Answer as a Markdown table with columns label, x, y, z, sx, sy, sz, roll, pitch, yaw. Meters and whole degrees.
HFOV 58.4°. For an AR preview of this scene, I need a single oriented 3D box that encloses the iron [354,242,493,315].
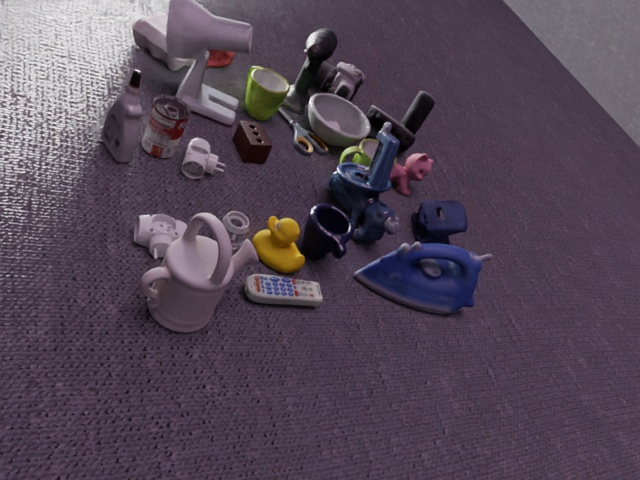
| label | x | y | z | sx | sy | sz | roll | pitch | yaw |
| --- | --- | --- | --- | --- | --- | --- | --- | --- | --- |
| iron | 0.209 | 0.054 | 1.125 | 0.259 | 0.141 | 0.118 | 12 | 43 | -25 |

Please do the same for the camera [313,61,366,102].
| label | x | y | z | sx | sy | sz | roll | pitch | yaw |
| --- | --- | --- | --- | --- | --- | --- | --- | --- | --- |
| camera | 0.045 | -0.444 | 1.562 | 0.137 | 0.100 | 0.143 | 33 | 39 | -1 |

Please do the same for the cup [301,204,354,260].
| label | x | y | z | sx | sy | sz | roll | pitch | yaw |
| --- | --- | --- | --- | --- | --- | --- | --- | --- | --- |
| cup | 0.010 | 0.004 | 1.074 | 0.092 | 0.095 | 0.117 | 3 | 47 | -32 |

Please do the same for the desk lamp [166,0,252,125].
| label | x | y | z | sx | sy | sz | roll | pitch | yaw |
| --- | --- | --- | --- | --- | --- | --- | --- | --- | --- |
| desk lamp | -0.240 | -0.384 | 1.208 | 0.204 | 0.213 | 0.118 | 19 | 41 | -17 |

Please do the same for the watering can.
| label | x | y | z | sx | sy | sz | roll | pitch | yaw |
| --- | --- | --- | --- | --- | --- | --- | --- | --- | --- |
| watering can | -0.172 | 0.037 | 0.832 | 0.101 | 0.194 | 0.173 | 40 | 39 | 8 |

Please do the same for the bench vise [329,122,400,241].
| label | x | y | z | sx | sy | sz | roll | pitch | yaw |
| --- | --- | --- | --- | --- | --- | --- | --- | --- | --- |
| bench vise | 0.123 | -0.117 | 1.179 | 0.122 | 0.219 | 0.207 | -23 | 64 | -46 |

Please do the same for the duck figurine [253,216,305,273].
| label | x | y | z | sx | sy | sz | roll | pitch | yaw |
| --- | --- | --- | --- | --- | --- | --- | --- | --- | --- |
| duck figurine | -0.064 | 0.002 | 1.031 | 0.104 | 0.086 | 0.078 | 42 | 39 | 10 |

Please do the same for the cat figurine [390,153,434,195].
| label | x | y | z | sx | sy | sz | roll | pitch | yaw |
| --- | --- | --- | --- | --- | --- | --- | --- | --- | --- |
| cat figurine | 0.212 | -0.175 | 1.384 | 0.128 | 0.117 | 0.067 | 14 | 42 | -23 |

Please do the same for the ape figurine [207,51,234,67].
| label | x | y | z | sx | sy | sz | roll | pitch | yaw |
| --- | --- | --- | --- | --- | --- | --- | --- | --- | --- |
| ape figurine | -0.242 | -0.469 | 1.393 | 0.078 | 0.092 | 0.076 | 24 | 40 | -12 |

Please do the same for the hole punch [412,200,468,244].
| label | x | y | z | sx | sy | sz | roll | pitch | yaw |
| --- | --- | --- | --- | --- | --- | --- | --- | --- | --- |
| hole punch | 0.273 | -0.044 | 1.312 | 0.101 | 0.091 | 0.108 | 19 | 41 | -18 |

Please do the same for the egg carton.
| label | x | y | z | sx | sy | sz | roll | pitch | yaw |
| --- | --- | --- | --- | --- | --- | --- | --- | --- | --- |
| egg carton | -0.353 | -0.461 | 1.325 | 0.150 | 0.069 | 0.107 | 35 | 39 | 2 |

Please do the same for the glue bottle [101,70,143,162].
| label | x | y | z | sx | sy | sz | roll | pitch | yaw |
| --- | --- | --- | --- | --- | --- | --- | --- | --- | --- |
| glue bottle | -0.338 | -0.222 | 1.003 | 0.037 | 0.173 | 0.078 | -16 | 59 | -44 |

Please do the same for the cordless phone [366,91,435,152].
| label | x | y | z | sx | sy | sz | roll | pitch | yaw |
| --- | --- | --- | --- | --- | --- | --- | --- | --- | --- |
| cordless phone | 0.205 | -0.326 | 1.483 | 0.147 | 0.185 | 0.094 | 36 | 39 | 2 |

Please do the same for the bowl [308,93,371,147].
| label | x | y | z | sx | sy | sz | roll | pitch | yaw |
| --- | --- | --- | --- | --- | --- | --- | --- | --- | --- |
| bowl | 0.036 | -0.282 | 1.407 | 0.168 | 0.074 | 0.167 | 19 | 41 | -17 |

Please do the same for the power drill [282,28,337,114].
| label | x | y | z | sx | sy | sz | roll | pitch | yaw |
| --- | --- | --- | --- | --- | --- | --- | --- | --- | --- |
| power drill | -0.024 | -0.420 | 1.402 | 0.076 | 0.208 | 0.230 | 28 | 39 | -6 |
